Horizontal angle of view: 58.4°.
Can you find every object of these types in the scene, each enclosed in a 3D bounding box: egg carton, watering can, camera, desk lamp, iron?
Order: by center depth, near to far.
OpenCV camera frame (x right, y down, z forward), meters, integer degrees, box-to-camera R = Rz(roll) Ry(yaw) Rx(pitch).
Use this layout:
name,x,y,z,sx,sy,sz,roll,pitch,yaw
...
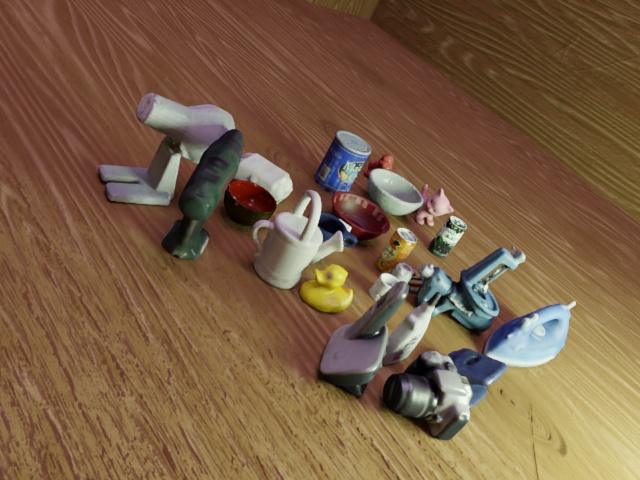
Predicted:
name,x,y,z,sx,sy,sz,roll,pitch,yaw
camera,0.181,0.253,0.986,0.137,0.100,0.143,17,33,-22
watering can,-0.039,-0.009,1.092,0.173,0.194,0.100,1,41,-40
desk lamp,-0.291,-0.175,1.102,0.204,0.213,0.117,0,41,-40
iron,0.476,0.199,1.280,0.259,0.141,0.118,-3,44,-43
egg carton,-0.140,-0.140,1.322,0.150,0.069,0.107,33,30,5

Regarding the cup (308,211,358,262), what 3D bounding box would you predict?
name,x,y,z,sx,sy,sz,roll,pitch,yaw
cup,0.011,0.004,1.214,0.118,0.095,0.091,23,31,-12

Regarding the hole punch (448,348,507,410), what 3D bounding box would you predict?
name,x,y,z,sx,sy,sz,roll,pitch,yaw
hole punch,0.285,0.250,1.090,0.101,0.091,0.109,44,33,23

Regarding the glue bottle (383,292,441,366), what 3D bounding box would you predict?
name,x,y,z,sx,sy,sz,roll,pitch,yaw
glue bottle,0.171,0.158,1.047,0.078,0.173,0.037,-11,49,-48

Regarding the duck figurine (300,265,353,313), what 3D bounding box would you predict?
name,x,y,z,sx,sy,sz,roll,pitch,yaw
duck figurine,0.023,0.087,1.110,0.105,0.086,0.077,17,33,-21

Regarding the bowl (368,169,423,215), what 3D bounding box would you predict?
name,x,y,z,sx,sy,sz,roll,pitch,yaw
bowl,0.194,-0.119,1.574,0.168,0.074,0.167,22,31,-14

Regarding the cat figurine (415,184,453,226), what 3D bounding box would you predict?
name,x,y,z,sx,sy,sz,roll,pitch,yaw
cat figurine,0.314,-0.104,1.612,0.067,0.117,0.127,8,37,-32

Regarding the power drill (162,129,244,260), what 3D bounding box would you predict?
name,x,y,z,sx,sy,sz,roll,pitch,yaw
power drill,-0.209,-0.078,1.034,0.076,0.208,0.229,24,31,-9

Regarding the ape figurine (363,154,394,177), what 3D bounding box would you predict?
name,x,y,z,sx,sy,sz,roll,pitch,yaw
ape figurine,0.183,-0.213,1.687,0.076,0.092,0.077,15,33,-24

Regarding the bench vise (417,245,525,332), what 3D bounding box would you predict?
name,x,y,z,sx,sy,sz,roll,pitch,yaw
bench vise,0.323,0.093,1.227,0.208,0.219,0.121,14,34,-25

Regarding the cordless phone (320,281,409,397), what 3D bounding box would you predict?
name,x,y,z,sx,sy,sz,roll,pitch,yaw
cordless phone,0.083,0.156,0.962,0.094,0.185,0.147,28,30,-2
